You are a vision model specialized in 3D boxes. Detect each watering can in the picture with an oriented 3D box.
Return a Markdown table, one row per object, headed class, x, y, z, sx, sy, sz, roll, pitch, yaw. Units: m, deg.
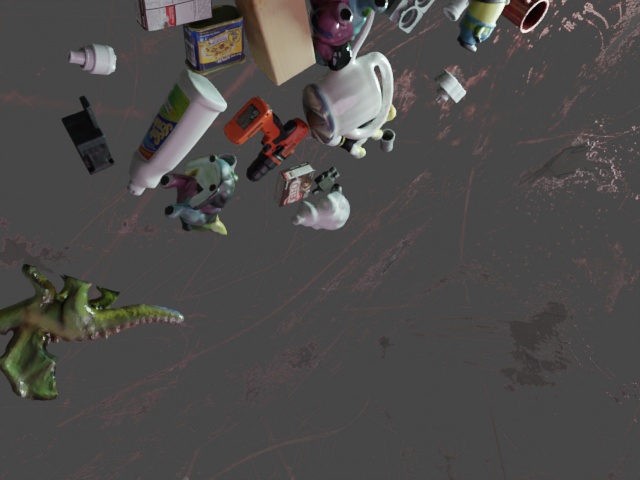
| class | x | y | z | sx | sy | sz | roll | pitch | yaw |
| --- | --- | --- | --- | --- | --- | --- | --- | --- | --- |
| watering can | 0.059 | -0.343 | 1.114 | 0.226 | 0.106 | 0.339 | -32 | 141 | -13 |

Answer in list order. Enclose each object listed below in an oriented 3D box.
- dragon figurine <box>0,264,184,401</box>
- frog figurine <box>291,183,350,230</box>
| class | x | y | z | sx | sy | sz | roll | pitch | yaw |
| --- | --- | --- | --- | --- | --- | --- | --- | --- | --- |
| dragon figurine | -0.504 | 0.191 | 1.011 | 0.120 | 0.410 | 0.247 | 111 | -3 | -70 |
| frog figurine | 0.004 | -0.074 | 1.469 | 0.162 | 0.123 | 0.135 | -32 | 176 | -41 |
